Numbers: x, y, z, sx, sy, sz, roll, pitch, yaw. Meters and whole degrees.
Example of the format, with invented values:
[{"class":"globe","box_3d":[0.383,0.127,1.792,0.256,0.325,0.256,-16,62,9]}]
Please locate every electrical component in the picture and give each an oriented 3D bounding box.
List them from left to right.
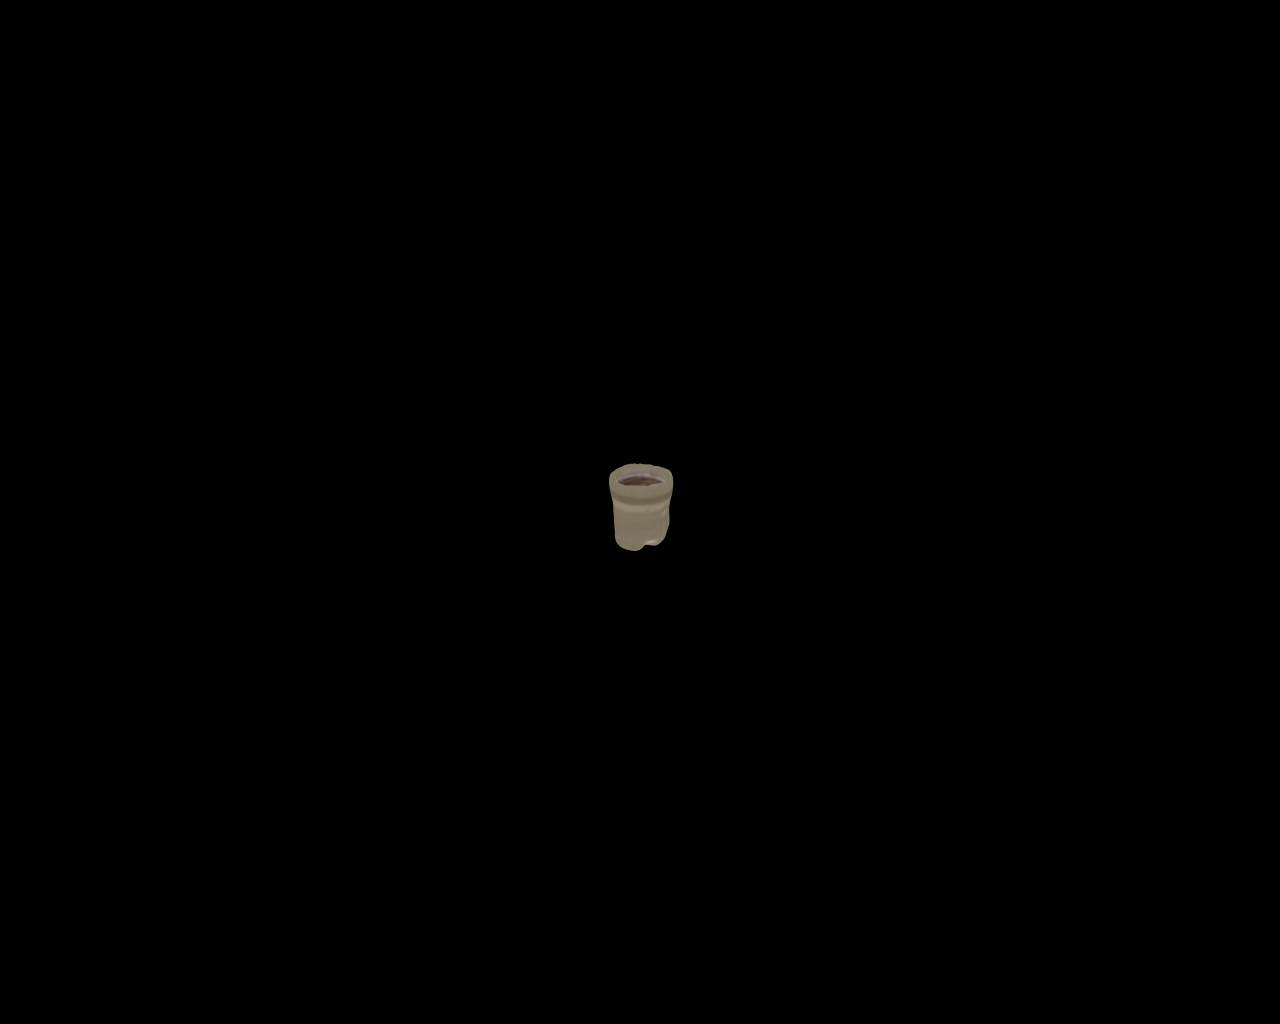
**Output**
[{"class":"electrical component","box_3d":[0.001,-0.003,0.650,0.040,0.046,0.040,0,25,0]}]
